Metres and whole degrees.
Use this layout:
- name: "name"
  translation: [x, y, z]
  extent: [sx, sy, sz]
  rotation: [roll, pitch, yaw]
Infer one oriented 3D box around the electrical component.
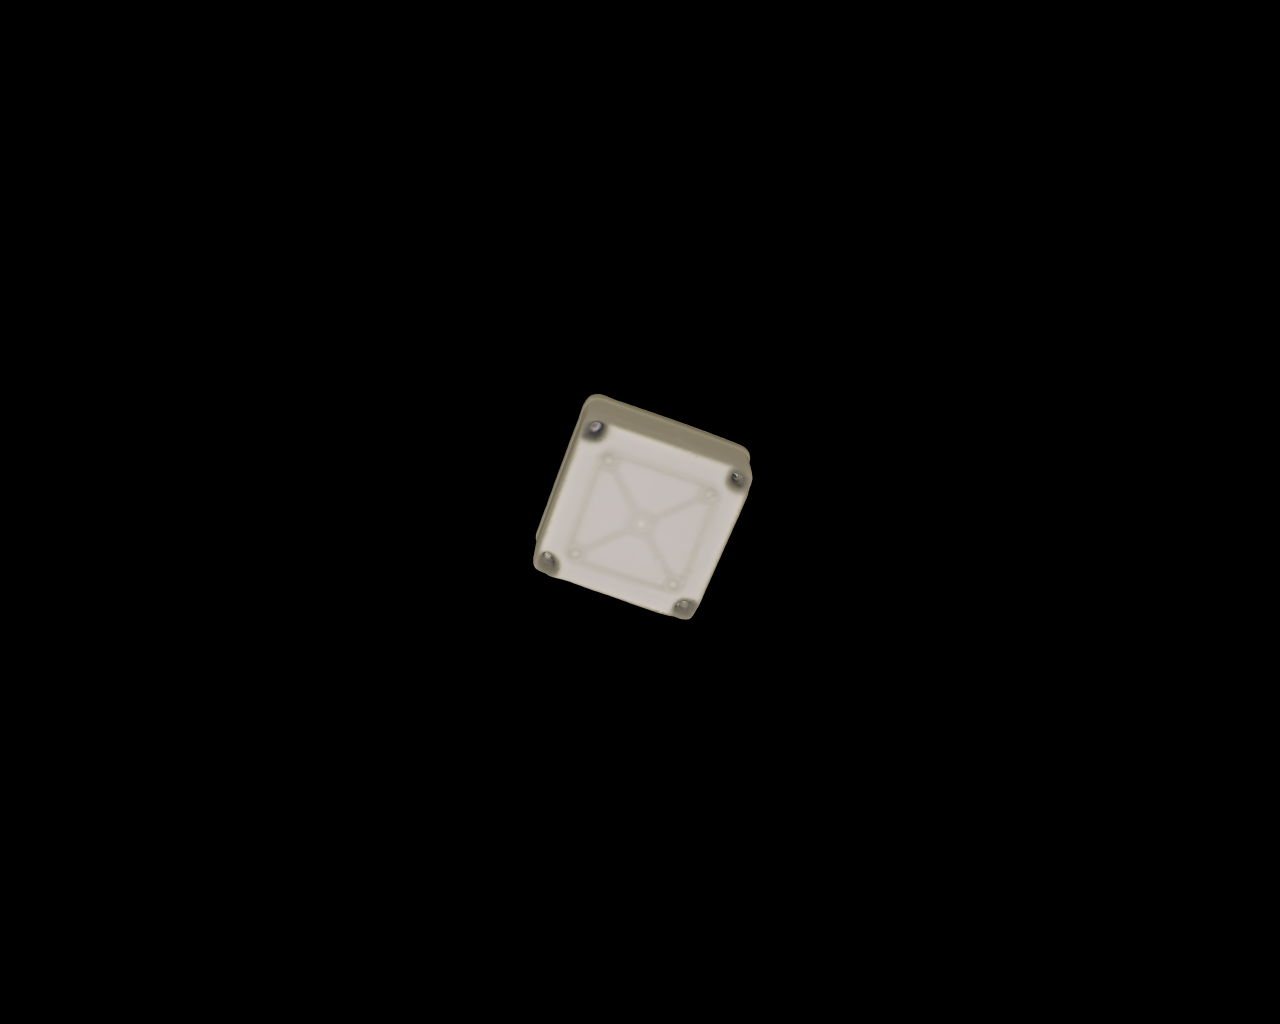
- name: "electrical component"
  translation: [0.001, -0.003, 0.650]
  extent: [0.109, 0.108, 0.056]
  rotation: [19, 20, -7]
